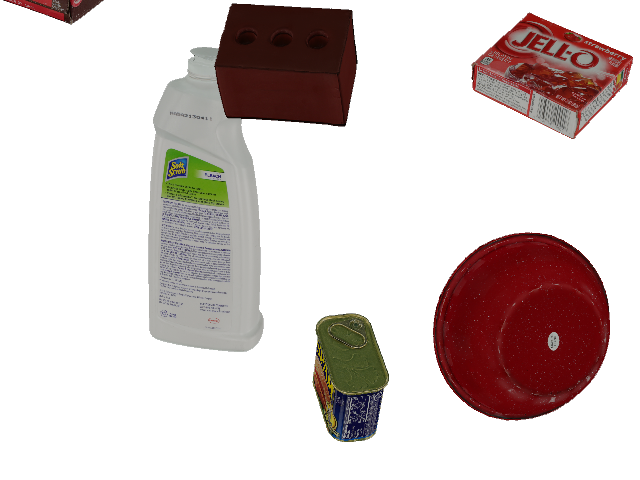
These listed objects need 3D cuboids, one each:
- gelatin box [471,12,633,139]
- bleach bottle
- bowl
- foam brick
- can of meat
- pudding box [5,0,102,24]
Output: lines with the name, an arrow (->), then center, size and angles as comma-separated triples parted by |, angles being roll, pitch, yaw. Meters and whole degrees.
gelatin box -> 0.165, -0.120, 0.764 | 0.089, 0.030, 0.073 | 32, 58, 27
bleach bottle -> -0.091, -0.033, 0.890 | 0.102, 0.251, 0.068 | 7, 24, 3
bowl -> 0.177, 0.076, 0.874 | 0.162, 0.162, 0.055 | 0, 7, -15
foam brick -> -0.020, -0.107, 0.651 | 0.078, 0.053, 0.051 | 5, -30, 11
can of meat -> 0.027, 0.139, 1.069 | 0.057, 0.084, 0.102 | -6, 44, -12
pudding box -> -0.199, -0.212, 0.803 | 0.090, 0.039, 0.113 | 21, 37, 8
